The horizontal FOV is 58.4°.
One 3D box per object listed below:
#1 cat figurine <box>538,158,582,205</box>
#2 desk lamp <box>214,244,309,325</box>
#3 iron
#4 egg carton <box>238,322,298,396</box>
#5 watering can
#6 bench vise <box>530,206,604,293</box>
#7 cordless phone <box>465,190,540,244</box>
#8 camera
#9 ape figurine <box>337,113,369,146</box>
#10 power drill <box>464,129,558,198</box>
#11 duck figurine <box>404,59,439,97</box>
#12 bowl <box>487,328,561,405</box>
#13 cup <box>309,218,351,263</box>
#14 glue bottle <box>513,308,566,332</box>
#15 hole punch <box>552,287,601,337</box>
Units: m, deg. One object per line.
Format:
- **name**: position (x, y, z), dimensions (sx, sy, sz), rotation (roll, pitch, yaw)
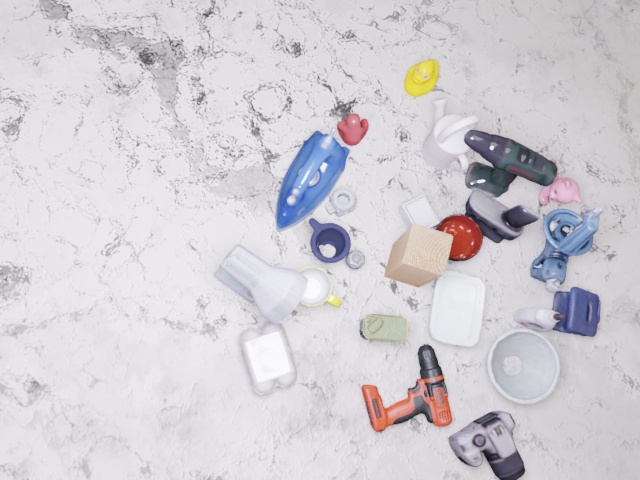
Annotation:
- **cat figurine**: position (0.573, -0.136, 1.374), dimensions (0.067, 0.117, 0.128), rotation (-15, 80, -7)
- **desk lamp**: position (-0.132, 0.088, 1.225), dimensions (0.203, 0.213, 0.118), rotation (34, 78, 3)
- **iron**: position (-0.029, -0.141, 1.315), dimensions (0.118, 0.141, 0.258), rotation (30, 78, 2)
- **egg carton**: position (-0.113, 0.260, 1.265), dimensions (0.107, 0.069, 0.150), rotation (-18, 81, -8)
- **watering can**: position (0.304, -0.247, 1.336), dimensions (0.101, 0.194, 0.173), rotation (-42, 84, -11)
- **bench vise**: position (0.570, 0.014, 1.291), dimensions (0.121, 0.219, 0.207), rotation (2, 78, -4)
- **cordless phone**: position (0.418, -0.070, 1.314), dimensions (0.147, 0.185, 0.094), rotation (30, 78, 2)
- **camera**: position (0.378, 0.462, 1.247), dimensions (0.143, 0.101, 0.137), rotation (-26, 82, -9)
- **ape figurine**: position (0.080, -0.274, 1.376), dimensions (0.078, 0.092, 0.076), rotation (12, 78, -2)
- **power drill**: position (0.413, -0.171, 1.322), dimensions (0.229, 0.208, 0.076), rotation (18, 78, -1)
- **duck figurine**: position (0.259, -0.415, 1.421), dimensions (0.077, 0.086, 0.105), rotation (41, 79, 5)
- **bowl**: position (0.450, 0.286, 1.301), dimensions (0.167, 0.074, 0.167), rotation (1, 79, -4)
- **cup**: position (0.012, 0.005, 1.313), dimensions (0.092, 0.095, 0.117), rotation (-40, 84, -11)
- **glue bottle**: position (0.500, 0.175, 1.277), dimensions (0.078, 0.173, 0.037), rotation (19, 78, 0)
- **hole punch**: position (0.604, 0.166, 1.329), dimensions (0.101, 0.091, 0.109), rotation (11, 78, -2)
